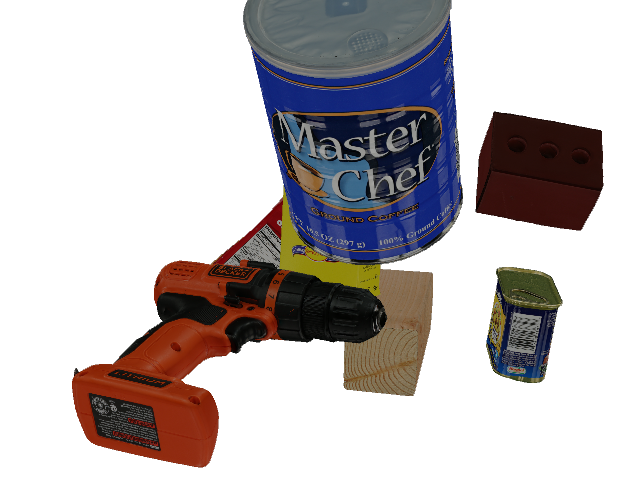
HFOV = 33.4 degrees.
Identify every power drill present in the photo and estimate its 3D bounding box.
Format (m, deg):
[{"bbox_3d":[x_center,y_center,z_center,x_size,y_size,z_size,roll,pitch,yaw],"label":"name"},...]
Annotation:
[{"bbox_3d":[-0.066,0.077,0.740,0.185,0.057,0.187,5,27,25],"label":"power drill"}]

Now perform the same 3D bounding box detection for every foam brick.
[{"bbox_3d":[0.150,-0.047,0.733,0.078,0.053,0.051,10,-35,0],"label":"foam brick"}]

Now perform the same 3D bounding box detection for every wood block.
[{"bbox_3d":[0.092,0.114,1.390,0.091,0.090,0.206,4,19,10],"label":"wood block"}]

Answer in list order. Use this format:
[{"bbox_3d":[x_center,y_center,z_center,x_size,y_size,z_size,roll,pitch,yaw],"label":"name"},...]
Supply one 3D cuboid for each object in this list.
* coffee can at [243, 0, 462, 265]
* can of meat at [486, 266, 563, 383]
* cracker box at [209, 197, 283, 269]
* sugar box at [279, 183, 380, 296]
[{"bbox_3d":[0.022,-0.071,0.571,0.103,0.102,0.140,0,-42,11],"label":"coffee can"},{"bbox_3d":[0.199,0.083,1.057,0.057,0.084,0.102,8,17,1],"label":"can of meat"},{"bbox_3d":[-0.044,-0.003,1.255,0.214,0.072,0.164,-42,0,29],"label":"cracker box"},{"bbox_3d":[0.012,-0.038,0.966,0.093,0.176,0.048,11,18,34],"label":"sugar box"}]
